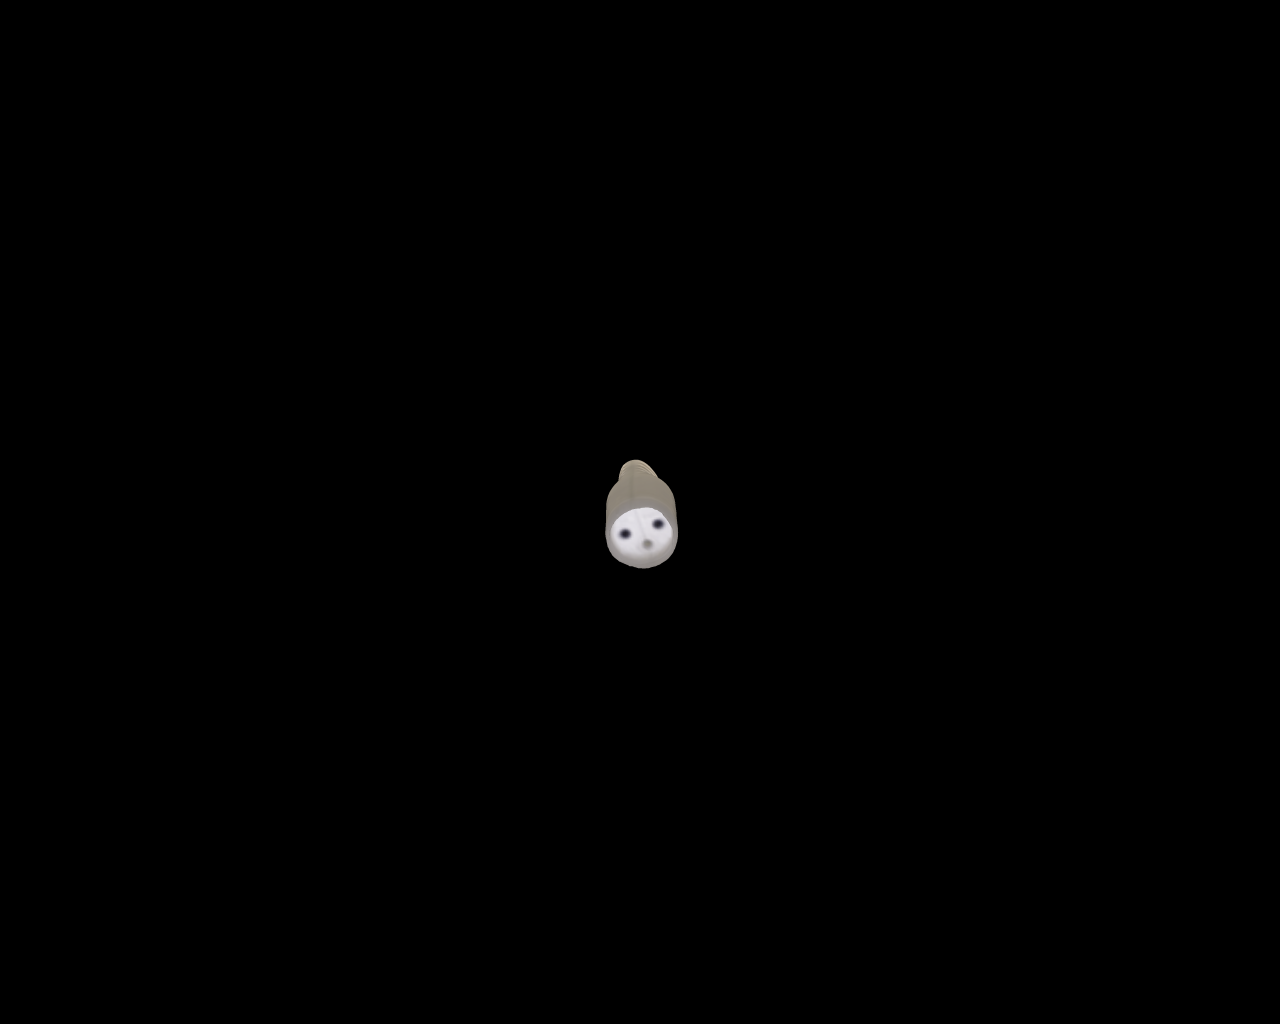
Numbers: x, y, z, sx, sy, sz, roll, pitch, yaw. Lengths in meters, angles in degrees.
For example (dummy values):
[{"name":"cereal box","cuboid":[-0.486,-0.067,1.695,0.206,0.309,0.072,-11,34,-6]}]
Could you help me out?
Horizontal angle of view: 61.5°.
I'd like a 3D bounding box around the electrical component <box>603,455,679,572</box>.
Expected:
[{"name":"electrical component","cuboid":[0.001,-0.003,0.650,0.043,0.043,0.081,0,27,0]}]
